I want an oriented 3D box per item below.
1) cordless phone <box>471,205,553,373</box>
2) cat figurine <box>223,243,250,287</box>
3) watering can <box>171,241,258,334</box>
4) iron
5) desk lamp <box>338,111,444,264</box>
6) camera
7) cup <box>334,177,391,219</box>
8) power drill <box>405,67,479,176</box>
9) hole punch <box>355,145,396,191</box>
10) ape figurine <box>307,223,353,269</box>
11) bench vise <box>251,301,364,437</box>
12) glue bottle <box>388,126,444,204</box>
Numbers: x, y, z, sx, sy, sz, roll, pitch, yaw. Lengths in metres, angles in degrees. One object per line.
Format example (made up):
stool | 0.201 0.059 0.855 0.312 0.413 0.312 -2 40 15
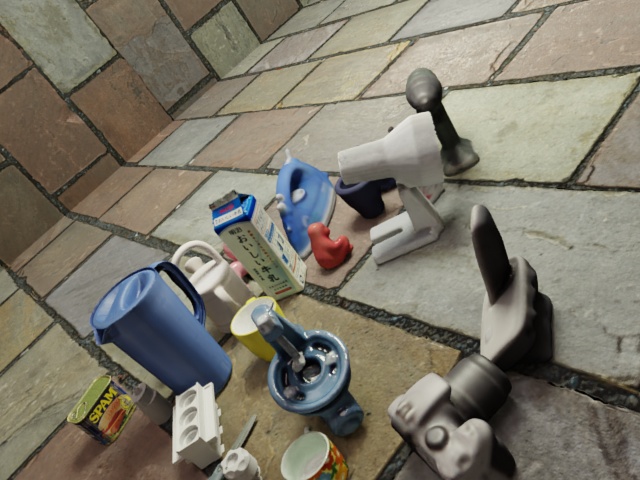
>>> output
cordless phone | 0.216 0.060 0.710 0.094 0.185 0.147 -18 34 28
cat figurine | -0.180 0.036 1.224 0.067 0.118 0.128 -4 42 43
watering can | -0.216 0.083 1.115 0.172 0.194 0.101 -1 44 45
iron | -0.052 -0.087 1.243 0.118 0.142 0.258 -22 32 23
desk lamp | 0.136 -0.092 0.981 0.203 0.214 0.118 -26 31 17
camera | 0.161 0.198 0.654 0.137 0.101 0.142 -42 30 -11
cup | 0.101 -0.094 1.143 0.117 0.095 0.092 -17 35 30
power drill | 0.227 -0.233 1.095 0.075 0.209 0.229 -26 31 17
hole punch | 0.125 -0.165 1.223 0.101 0.091 0.108 -22 32 23
ape figurine | 0.010 0.004 1.099 0.076 0.092 0.077 -48 32 -21
bench vise | -0.046 0.160 0.802 0.122 0.220 0.206 -48 32 -20
glue bottle | 0.166 -0.137 1.057 0.037 0.173 0.078 10 53 52
